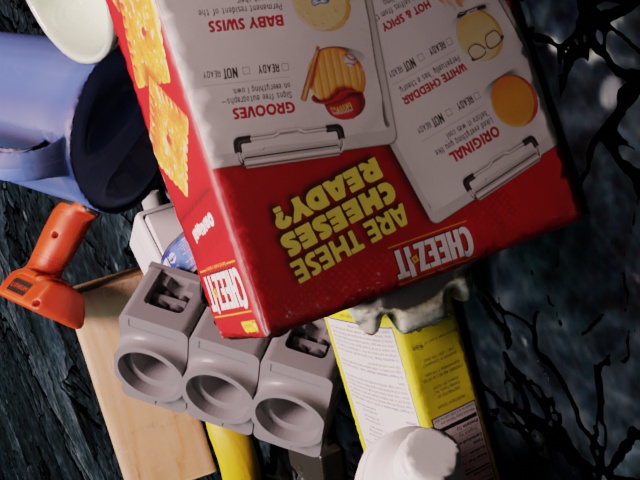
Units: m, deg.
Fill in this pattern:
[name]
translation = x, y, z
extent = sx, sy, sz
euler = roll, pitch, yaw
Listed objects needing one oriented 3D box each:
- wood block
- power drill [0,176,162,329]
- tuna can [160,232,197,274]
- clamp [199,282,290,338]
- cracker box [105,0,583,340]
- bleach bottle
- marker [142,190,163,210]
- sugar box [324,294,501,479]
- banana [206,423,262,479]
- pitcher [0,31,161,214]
[wood block]
translation = -0.178, 0.136, 1.057
extent = 0.091, 0.090, 0.206
euler = -164, 58, -76
[power drill]
translation = -0.208, -0.017, 0.961
extent = 0.185, 0.057, 0.187
euler = 8, 71, 56
[tuna can]
translation = -0.074, 0.017, 0.788
extent = 0.034, 0.086, 0.086
euler = 59, 153, 26
[clamp]
translation = -0.046, -0.048, 0.624
extent = 0.165, 0.036, 0.210
euler = 164, 106, -72
[cracker box]
translation = 0.003, -0.082, 0.473
extent = 0.072, 0.164, 0.214
euler = -16, 93, 67
[bleach bottle]
translation = 0.034, 0.184, 0.585
extent = 0.251, 0.068, 0.102
euler = 103, 173, -50
[marker]
translation = -0.146, 0.013, 1.007
extent = 0.020, 0.020, 0.121
euler = 16, 122, 60
[sugar box]
translation = 0.061, 0.117, 0.636
extent = 0.093, 0.048, 0.176
euler = 5, 115, 63
[banana]
translation = -0.079, 0.230, 1.006
extent = 0.070, 0.037, 0.198
euler = 37, 140, 50
[pitcher]
translation = -0.254, -0.105, 0.862
extent = 0.243, 0.145, 0.149
euler = 13, 165, 25
